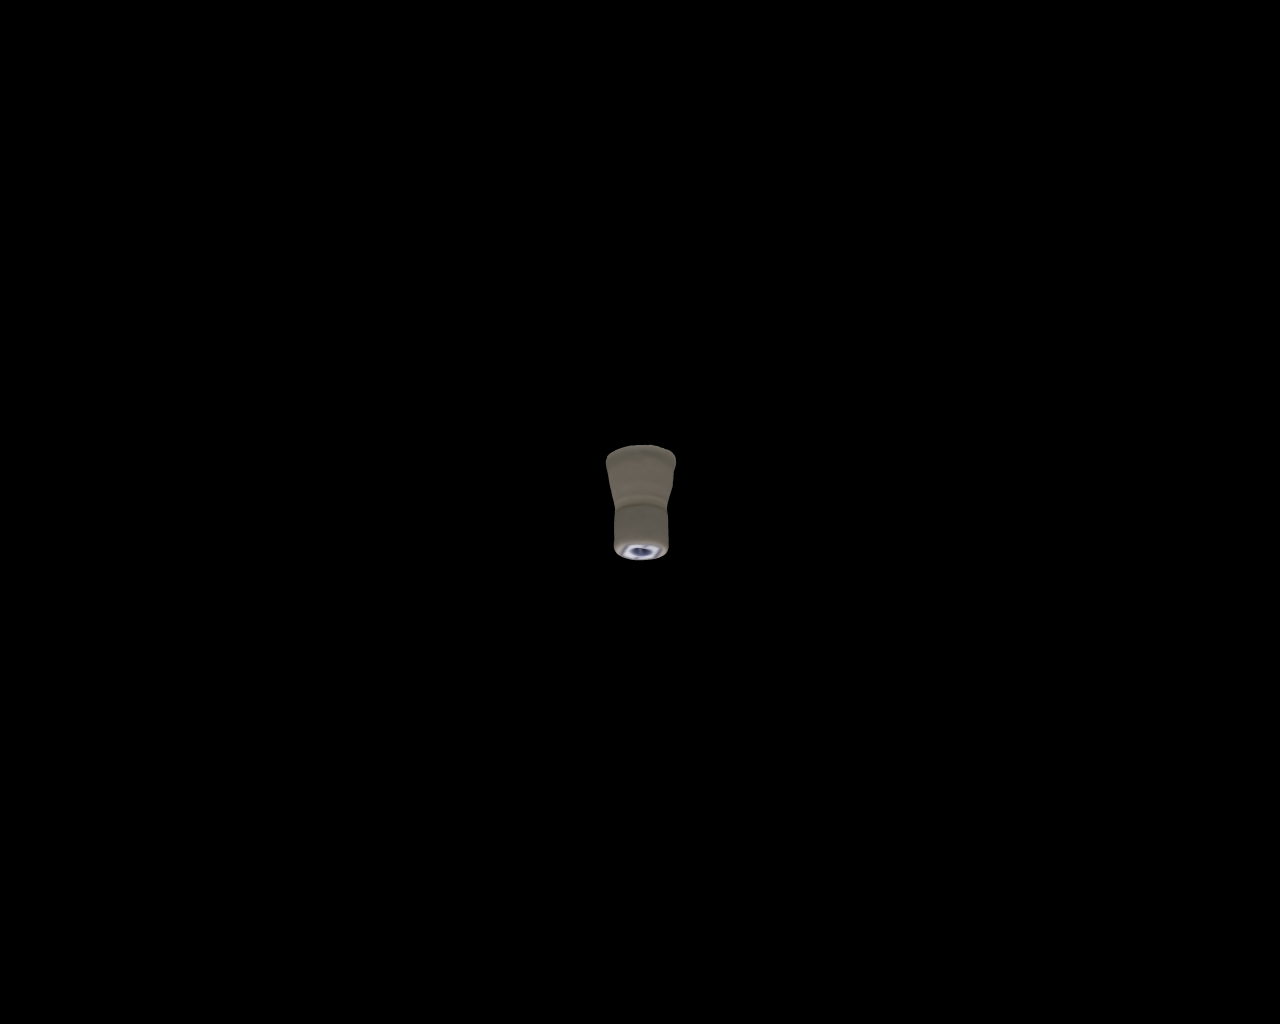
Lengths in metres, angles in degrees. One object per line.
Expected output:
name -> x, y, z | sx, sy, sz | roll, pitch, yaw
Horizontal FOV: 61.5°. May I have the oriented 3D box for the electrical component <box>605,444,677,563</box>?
electrical component -> 0.001, -0.003, 0.650 | 0.044, 0.065, 0.044 | 0, -24, 0
